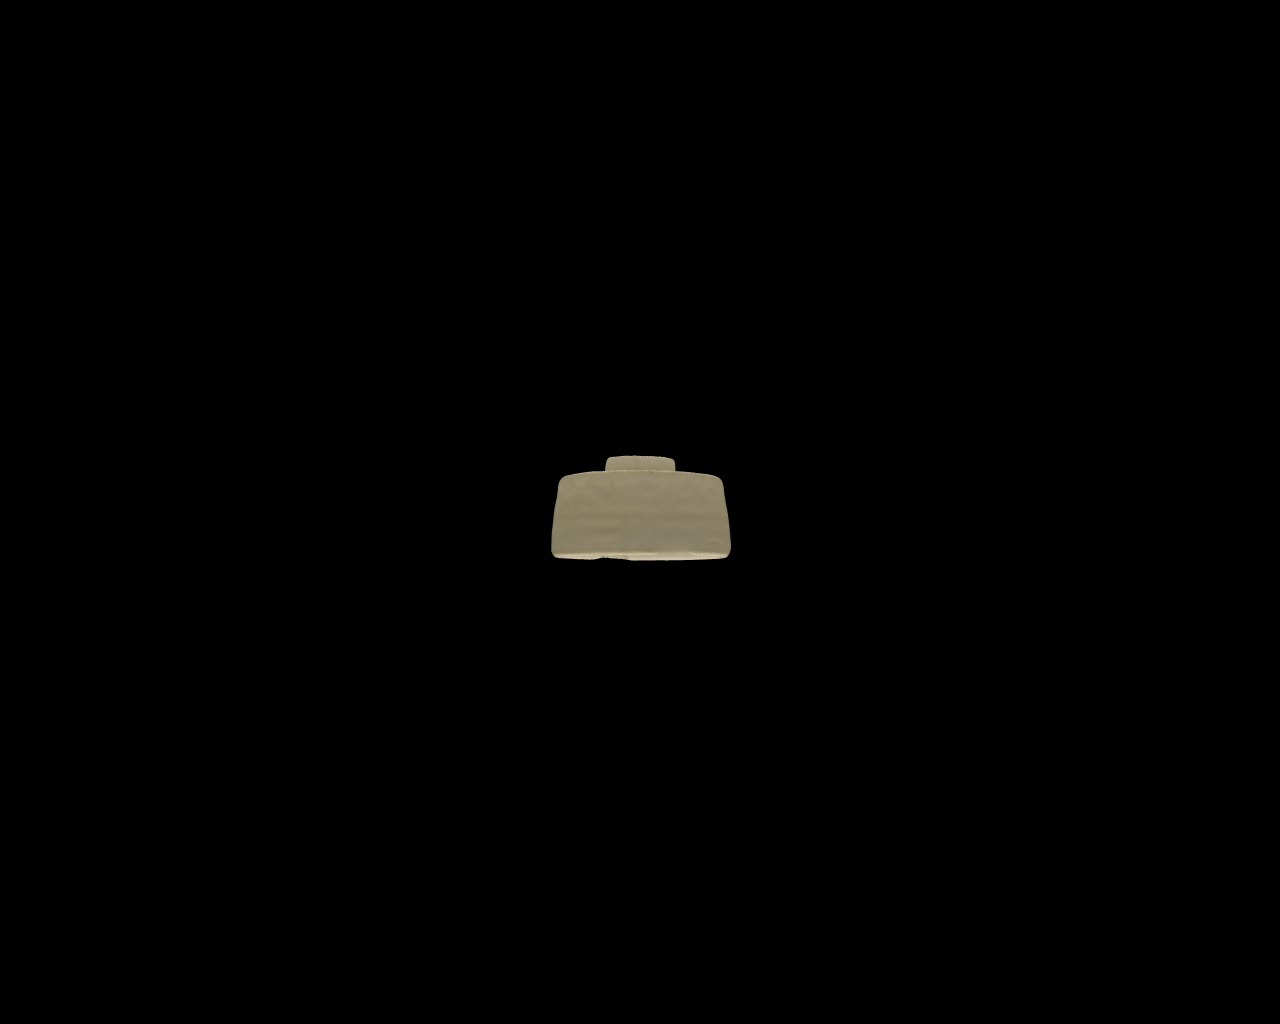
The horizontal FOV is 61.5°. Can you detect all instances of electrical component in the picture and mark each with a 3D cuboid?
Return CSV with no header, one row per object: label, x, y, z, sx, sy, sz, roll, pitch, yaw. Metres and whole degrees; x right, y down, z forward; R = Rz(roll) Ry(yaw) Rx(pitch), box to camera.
electrical component,0.001,-0.003,0.650,0.108,0.060,0.108,0,-4,0
